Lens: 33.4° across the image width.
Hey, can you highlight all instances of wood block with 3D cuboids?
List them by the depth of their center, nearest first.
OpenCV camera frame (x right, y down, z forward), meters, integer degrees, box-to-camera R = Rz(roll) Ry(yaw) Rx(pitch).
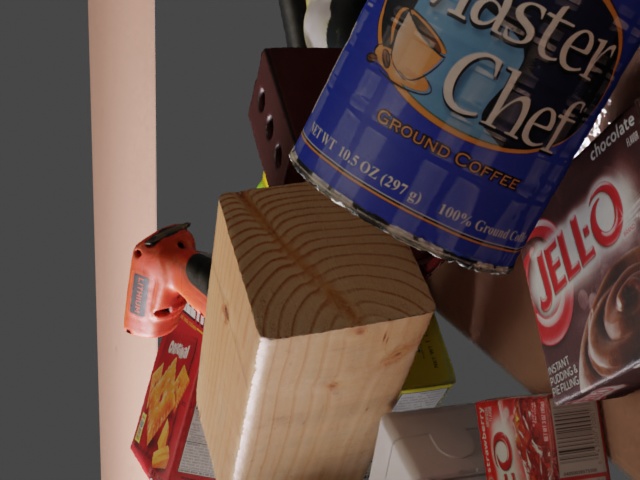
[{"bbox_3d":[-0.013,0.067,0.602,0.206,0.090,0.091,104,153,-52],"label":"wood block"}]

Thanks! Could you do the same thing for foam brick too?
[{"bbox_3d":[-0.004,-0.063,0.593,0.053,0.051,0.078,107,153,-47],"label":"foam brick"}]

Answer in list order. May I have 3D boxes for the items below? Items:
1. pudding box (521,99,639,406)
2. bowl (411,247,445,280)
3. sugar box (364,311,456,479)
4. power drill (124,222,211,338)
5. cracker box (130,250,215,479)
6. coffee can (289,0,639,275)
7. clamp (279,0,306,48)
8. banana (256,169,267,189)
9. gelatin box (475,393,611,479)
[{"bbox_3d":[0.123,0.009,0.425,0.114,0.039,0.090,127,137,-62],"label":"pudding box"},{"bbox_3d":[0.065,-0.060,0.556,0.162,0.055,0.162,176,90,-71],"label":"bowl"},{"bbox_3d":[0.031,0.094,0.704,0.176,0.048,0.093,114,147,-52],"label":"sugar box"},{"bbox_3d":[-0.073,0.084,0.864,0.188,0.057,0.185,29,124,24],"label":"power drill"},{"bbox_3d":[-0.111,0.126,1.007,0.164,0.072,0.214,-160,85,-69],"label":"cracker box"},{"bbox_3d":[0.064,-0.072,0.414,0.140,0.102,0.103,-63,28,15],"label":"coffee can"},{"bbox_3d":[-0.007,-0.121,0.778,0.120,0.039,0.171,88,161,-49],"label":"clamp"},{"bbox_3d":[-0.005,-0.017,0.805,0.198,0.037,0.070,-121,29,-52],"label":"banana"},{"bbox_3d":[0.107,0.118,0.508,0.073,0.030,0.089,149,116,-70],"label":"gelatin box"}]
